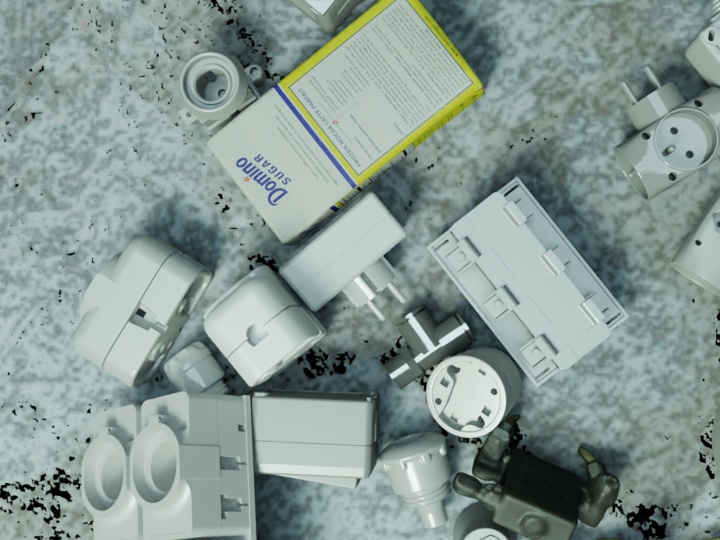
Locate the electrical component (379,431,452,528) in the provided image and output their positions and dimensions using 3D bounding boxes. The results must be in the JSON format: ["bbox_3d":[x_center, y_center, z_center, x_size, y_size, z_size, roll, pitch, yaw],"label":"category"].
[{"bbox_3d":[0.043,0.144,0.735,0.048,0.048,0.062,-18,93,5],"label":"electrical component"}]

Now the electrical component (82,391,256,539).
[{"bbox_3d":[-0.125,0.180,0.697,0.105,0.060,0.186,-18,70,40],"label":"electrical component"}]

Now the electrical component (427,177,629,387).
[{"bbox_3d":[0.113,0.008,0.723,0.079,0.063,0.121,-38,85,3],"label":"electrical component"}]

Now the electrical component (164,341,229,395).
[{"bbox_3d":[-0.108,0.083,0.756,0.035,0.035,0.061,-37,88,3],"label":"electrical component"}]

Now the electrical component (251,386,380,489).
[{"bbox_3d":[-0.036,0.113,0.734,0.096,0.062,0.061,2,88,6],"label":"electrical component"}]

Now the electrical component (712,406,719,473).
[{"bbox_3d":[0.292,0.116,0.703,0.108,0.060,0.108,0,88,6],"label":"electrical component"}]

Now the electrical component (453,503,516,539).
[{"bbox_3d":[0.084,0.183,0.718,0.044,0.065,0.044,0,88,6],"label":"electrical component"}]

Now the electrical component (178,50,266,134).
[{"bbox_3d":[-0.099,-0.126,0.751,0.066,0.055,0.048,-34,85,4],"label":"electrical component"}]

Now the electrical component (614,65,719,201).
[{"bbox_3d":[0.206,-0.100,0.726,0.077,0.044,0.079,-32,86,4],"label":"electrical component"}]

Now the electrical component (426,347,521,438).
[{"bbox_3d":[0.079,0.080,0.725,0.055,0.047,0.055,3,98,24],"label":"electrical component"}]

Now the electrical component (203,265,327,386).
[{"bbox_3d":[-0.065,0.037,0.723,0.054,0.095,0.059,-40,85,3],"label":"electrical component"}]

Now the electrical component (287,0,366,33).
[{"bbox_3d":[-0.051,-0.248,0.748,0.150,0.062,0.089,40,92,5],"label":"electrical component"}]

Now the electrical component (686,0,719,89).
[{"bbox_3d":[0.263,-0.142,0.713,0.062,0.061,0.096,-38,85,3],"label":"electrical component"}]

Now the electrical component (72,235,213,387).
[{"bbox_3d":[-0.155,0.026,0.753,0.059,0.054,0.095,32,91,6],"label":"electrical component"}]

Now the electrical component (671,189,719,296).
[{"bbox_3d":[0.263,-0.015,0.718,0.079,0.043,0.077,33,92,6],"label":"electrical component"}]

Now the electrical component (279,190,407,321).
[{"bbox_3d":[0.000,0.000,0.743,0.083,0.047,0.075,-40,96,3],"label":"electrical component"}]
